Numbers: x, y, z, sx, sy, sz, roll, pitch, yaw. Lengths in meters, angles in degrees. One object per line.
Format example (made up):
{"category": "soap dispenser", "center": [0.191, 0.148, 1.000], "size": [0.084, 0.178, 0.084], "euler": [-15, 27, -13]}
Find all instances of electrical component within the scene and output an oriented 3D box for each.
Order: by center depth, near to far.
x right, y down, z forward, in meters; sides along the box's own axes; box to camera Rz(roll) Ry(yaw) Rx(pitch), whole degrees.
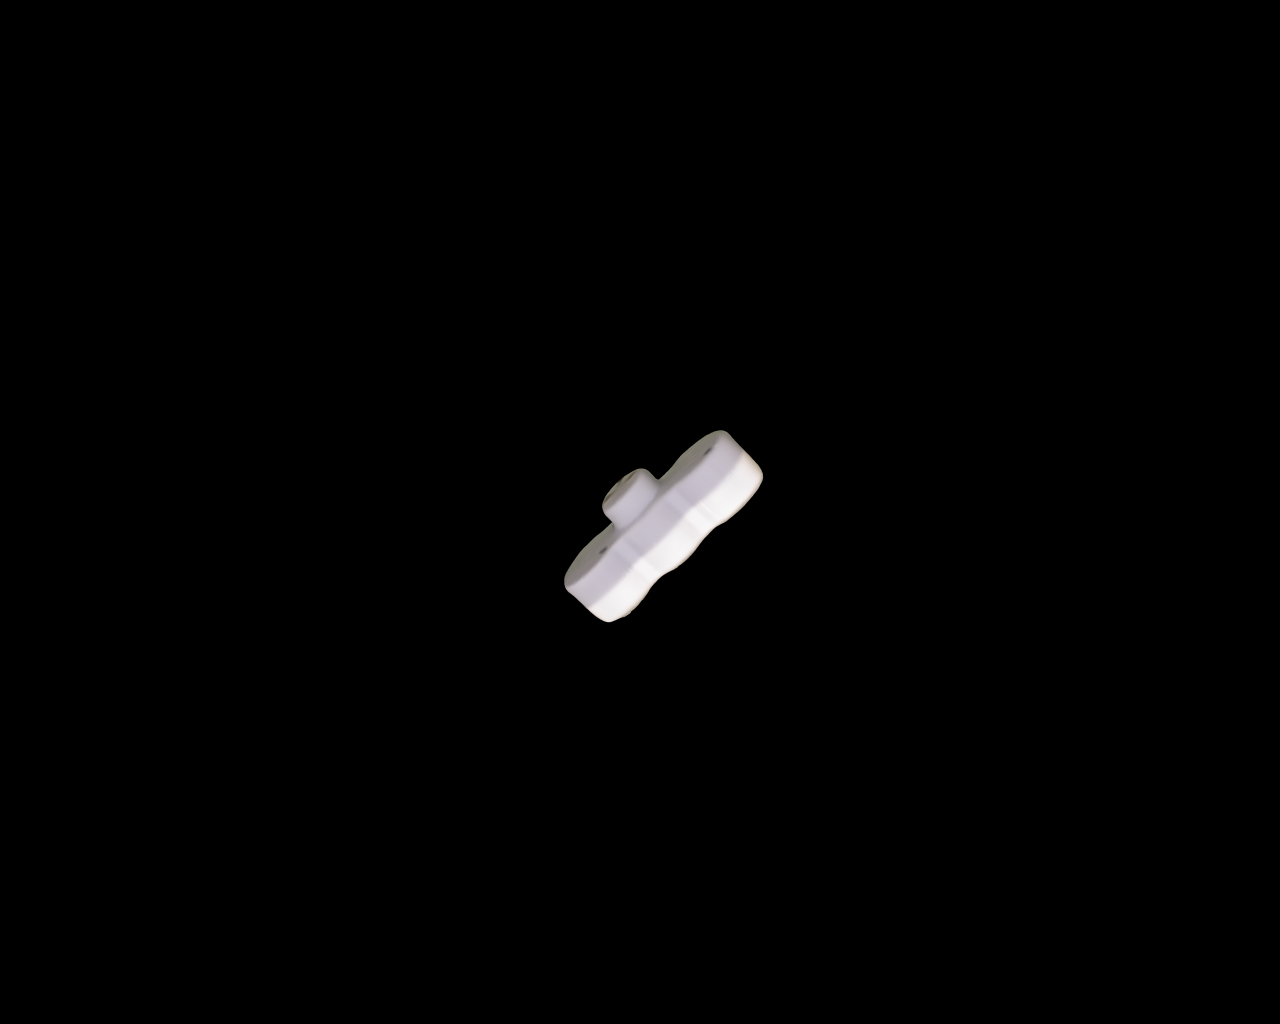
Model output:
{"category": "electrical component", "center": [0.001, -0.003, 0.650], "size": [0.138, 0.073, 0.052], "euler": [-43, 12, 11]}
